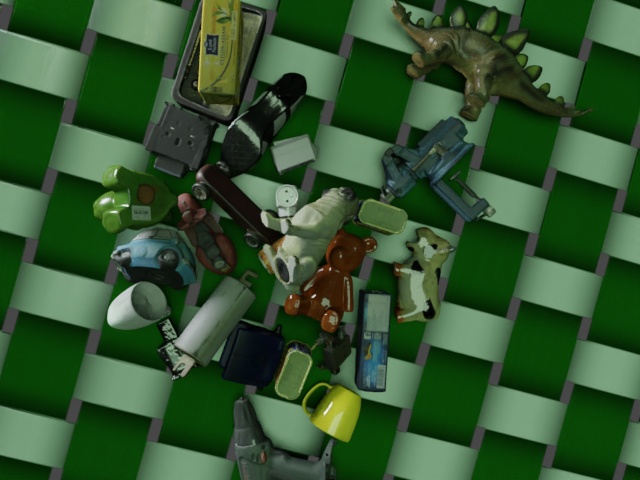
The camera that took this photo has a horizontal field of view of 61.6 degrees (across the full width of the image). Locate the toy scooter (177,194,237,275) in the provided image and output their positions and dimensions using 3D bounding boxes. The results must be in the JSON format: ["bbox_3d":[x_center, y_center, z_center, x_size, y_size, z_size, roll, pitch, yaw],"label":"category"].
[{"bbox_3d":[-0.224,-0.009,1.038,0.075,0.135,0.183,-32,95,-4],"label":"toy scooter"}]

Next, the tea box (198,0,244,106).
[{"bbox_3d":[-0.179,-0.340,0.981,0.068,0.098,0.169,3,90,-5],"label":"tea box"}]

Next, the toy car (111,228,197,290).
[{"bbox_3d":[-0.315,0.030,1.053,0.162,0.109,0.103,6,56,4],"label":"toy car"}]

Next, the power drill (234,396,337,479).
[{"bbox_3d":[-0.071,0.429,1.070,0.207,0.086,0.231,-1,95,6],"label":"power drill"}]

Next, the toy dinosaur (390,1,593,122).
[{"bbox_3d":[0.344,-0.350,1.095,0.471,0.105,0.198,34,85,-9],"label":"toy dinosaur"}]

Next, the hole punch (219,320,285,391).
[{"bbox_3d":[-0.135,0.230,1.075,0.116,0.092,0.142,19,86,-9],"label":"hole punch"}]

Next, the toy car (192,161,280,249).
[{"bbox_3d":[-0.164,-0.066,1.062,0.202,0.053,0.089,45,46,-15],"label":"toy car"}]

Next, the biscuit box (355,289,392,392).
[{"bbox_3d":[0.108,0.206,1.104,0.059,0.063,0.202,4,91,-5],"label":"biscuit box"}]

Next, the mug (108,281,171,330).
[{"bbox_3d":[-0.357,0.137,1.056,0.107,0.109,0.081,-24,65,30],"label":"mug"}]

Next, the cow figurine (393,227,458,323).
[{"bbox_3d":[0.213,0.070,1.100,0.127,0.085,0.194,0,89,1],"label":"cow figurine"}]

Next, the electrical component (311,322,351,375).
[{"bbox_3d":[0.024,0.223,1.092,0.078,0.045,0.102,-45,137,-37],"label":"electrical component"}]

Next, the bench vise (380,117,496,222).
[{"bbox_3d":[0.244,-0.119,1.081,0.223,0.129,0.240,-44,86,-5],"label":"bench vise"}]

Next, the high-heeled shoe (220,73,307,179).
[{"bbox_3d":[-0.117,-0.233,1.092,0.086,0.145,0.248,40,116,-7],"label":"high-heeled shoe"}]

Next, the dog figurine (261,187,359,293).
[{"bbox_3d":[0.000,-0.004,1.030,0.190,0.121,0.172,-17,123,-31],"label":"dog figurine"}]

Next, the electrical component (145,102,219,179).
[{"bbox_3d":[-0.276,-0.192,1.069,0.115,0.058,0.134,20,89,-3],"label":"electrical component"}]

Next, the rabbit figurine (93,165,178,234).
[{"bbox_3d":[-0.361,-0.077,1.029,0.159,0.170,0.121,-13,95,-45],"label":"rabbit figurine"}]

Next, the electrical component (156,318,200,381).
[{"bbox_3d":[-0.288,0.213,1.080,0.075,0.048,0.119,-30,93,-4],"label":"electrical component"}]

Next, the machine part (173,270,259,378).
[{"bbox_3d":[-0.204,0.156,1.047,0.079,0.079,0.243,36,69,-4],"label":"machine part"}]

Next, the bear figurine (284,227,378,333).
[{"bbox_3d":[0.029,0.070,1.065,0.120,0.132,0.195,25,96,15],"label":"bear figurine"}]

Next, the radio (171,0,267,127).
[{"bbox_3d":[-0.199,-0.354,1.063,0.131,0.073,0.229,18,89,-5],"label":"radio"}]
